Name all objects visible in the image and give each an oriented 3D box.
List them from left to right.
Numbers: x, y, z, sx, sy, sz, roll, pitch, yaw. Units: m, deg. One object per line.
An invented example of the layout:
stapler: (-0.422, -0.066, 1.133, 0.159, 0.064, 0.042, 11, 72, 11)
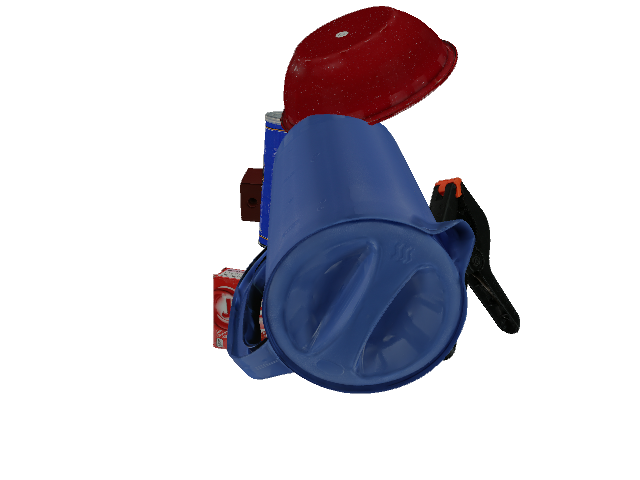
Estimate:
gelatin box: (-0.057, 0.069, 0.998, 0.089, 0.073, 0.030, 8, 18, 19)
foam brick: (-0.059, -0.056, 1.342, 0.078, 0.053, 0.051, 4, 28, 8)
coffee can: (-0.012, -0.063, 1.140, 0.103, 0.140, 0.103, 4, 12, -1)
pitcher: (0.012, -0.002, 0.788, 0.149, 0.145, 0.243, 6, 26, -7)
bowl: (0.030, -0.151, 0.895, 0.162, 0.055, 0.162, -21, 27, 11)
clamp: (0.132, 0.029, 1.023, 0.039, 0.171, 0.120, -13, 9, 43)
